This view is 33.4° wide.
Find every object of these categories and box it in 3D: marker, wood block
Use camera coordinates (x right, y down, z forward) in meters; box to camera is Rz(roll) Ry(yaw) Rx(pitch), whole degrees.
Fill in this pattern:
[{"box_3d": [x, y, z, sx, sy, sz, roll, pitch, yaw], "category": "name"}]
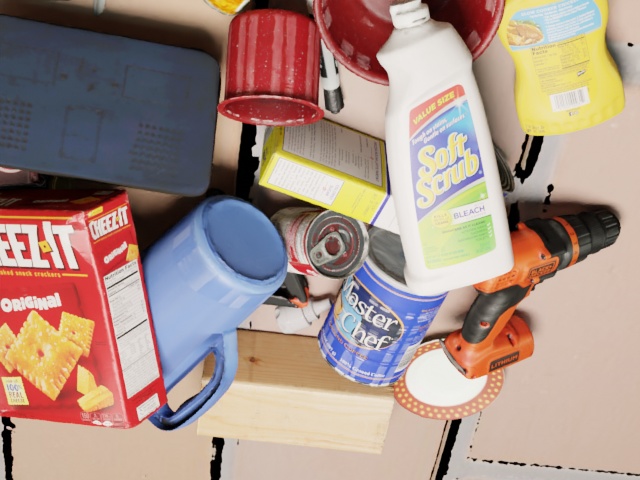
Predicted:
[{"box_3d": [0.006, -0.168, 0.973, 0.020, 0.020, 0.121, -6, 127, 6], "category": "marker"}, {"box_3d": [-0.027, 0.167, 1.187, 0.206, 0.091, 0.090, 7, 127, -3], "category": "wood block"}]

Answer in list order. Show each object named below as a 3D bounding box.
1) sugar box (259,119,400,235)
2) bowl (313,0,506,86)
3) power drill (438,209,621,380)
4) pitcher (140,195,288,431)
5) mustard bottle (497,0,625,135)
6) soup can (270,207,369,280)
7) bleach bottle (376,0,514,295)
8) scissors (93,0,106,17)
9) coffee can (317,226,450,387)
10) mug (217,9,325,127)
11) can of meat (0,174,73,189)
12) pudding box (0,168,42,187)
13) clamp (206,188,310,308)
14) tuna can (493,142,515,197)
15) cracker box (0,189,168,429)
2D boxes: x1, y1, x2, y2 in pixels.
[{"box_3d": [0.033, -0.062, 1.007, 0.176, 0.093, 0.048, 22, 125, -14], "category": "sugar box"}, {"box_3d": [0.075, -0.214, 0.913, 0.162, 0.055, 0.162, 1, 128, 1], "category": "bowl"}, {"box_3d": [0.208, 0.052, 1.088, 0.184, 0.057, 0.188, -14, 140, -26], "category": "power drill"}, {"box_3d": [-0.136, 0.070, 1.047, 0.149, 0.145, 0.243, 33, 131, -21], "category": "pitcher"}, {"box_3d": [0.203, -0.186, 0.928, 0.096, 0.058, 0.191, -12, 127, 14], "category": "mustard bottle"}, {"box_3d": [-0.007, 0.001, 1.042, 0.068, 0.102, 0.068, -2, 93, -28], "category": "soup can"}, {"box_3d": [0.095, -0.082, 0.917, 0.102, 0.068, 0.251, -15, 112, 3], "category": "bleach bottle"}, {"box_3d": [-0.151, -0.278, 0.896, 0.096, 0.016, 0.202, 3, 128, 0], "category": "scissors"}, {"box_3d": [0.068, 0.067, 1.099, 0.102, 0.103, 0.140, 16, 127, -10], "category": "coffee can"}, {"box_3d": [-0.039, -0.148, 0.940, 0.093, 0.081, 0.117, 1, 171, 8], "category": "mug"}, {"box_3d": [-0.293, -0.031, 1.065, 0.084, 0.057, 0.102, 3, 127, 2], "category": "can of meat"}, {"box_3d": [-0.322, -0.093, 1.003, 0.113, 0.039, 0.090, -4, 91, 6], "category": "pudding box"}, {"box_3d": [-0.089, 0.024, 1.114, 0.120, 0.039, 0.171, -29, 121, 37], "category": "clamp"}, {"box_3d": [0.143, -0.071, 1.001, 0.034, 0.086, 0.086, -37, 118, 27], "category": "tuna can"}, {"box_3d": [-0.243, 0.064, 0.989, 0.164, 0.072, 0.214, 1, 110, 27], "category": "cracker box"}]
